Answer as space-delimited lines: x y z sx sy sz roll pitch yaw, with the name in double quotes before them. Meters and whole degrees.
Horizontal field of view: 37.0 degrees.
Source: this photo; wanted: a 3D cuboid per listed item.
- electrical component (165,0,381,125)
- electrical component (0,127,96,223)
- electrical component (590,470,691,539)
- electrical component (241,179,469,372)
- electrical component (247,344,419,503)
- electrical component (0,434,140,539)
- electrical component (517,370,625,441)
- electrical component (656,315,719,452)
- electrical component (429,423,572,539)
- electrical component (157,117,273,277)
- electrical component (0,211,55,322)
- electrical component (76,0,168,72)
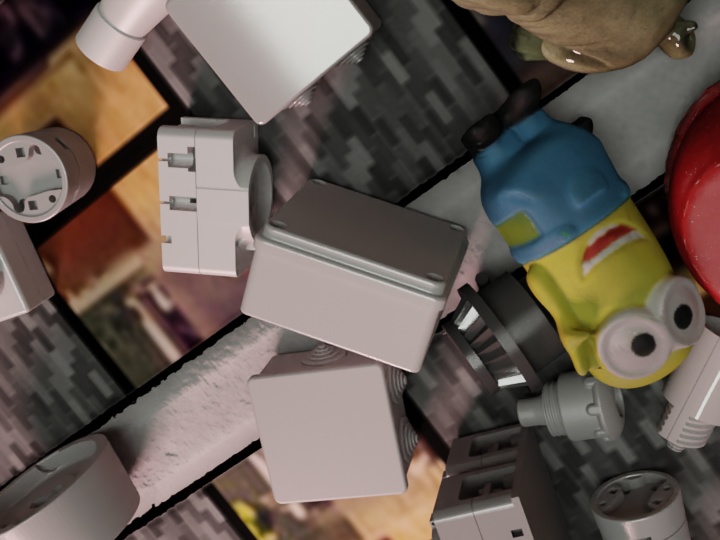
"electrical component" -0.047 -0.147 0.621 0.100 0.048 0.099 -37 96 20
"electrical component" -0.200 -0.062 0.681 0.055 0.047 0.055 3 107 11
"electrical component" 0.176 0.159 0.665 0.055 0.055 0.047 -15 107 16
"electrical component" 0.000 0.000 0.625 0.109 0.108 0.056 19 112 6
"electrical component" -0.016 0.096 0.690 0.100 0.048 0.099 -8 105 14
"electrical component" -0.199 0.168 0.723 0.108 0.108 0.060 -27 106 18
"electrical component" 0.128 0.083 0.658 0.062 0.048 0.048 -12 104 24
"electrical component" 0.204 0.072 0.637 0.043 0.043 0.081 22 110 5
"electrical component" 0.102 0.203 0.667 0.060 0.105 0.186 -17 102 16
"electrical component" -0.087 -0.045 0.661 0.056 0.050 0.089 4 108 11
"electrical component" -0.247 0.004 0.696 0.047 0.076 0.065 -18 102 17
"electrical component" -0.141 -0.152 0.645 0.044 0.044 0.065 41 115 -2
